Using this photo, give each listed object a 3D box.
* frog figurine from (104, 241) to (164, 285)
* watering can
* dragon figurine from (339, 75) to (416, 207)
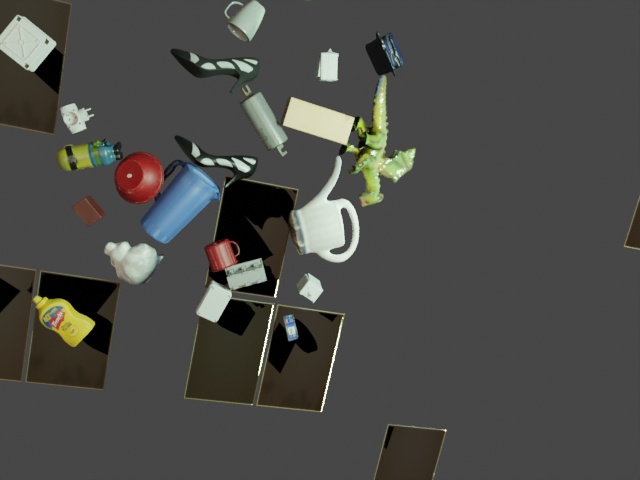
[{"bbox_3d":[-0.581,0.059,1.579,0.136,0.125,0.157,-41,119,21],"label":"frog figurine"},{"bbox_3d":[0.005,-0.084,1.660,0.225,0.105,0.343,-13,105,-6],"label":"watering can"},{"bbox_3d":[0.208,-0.299,1.676,0.241,0.124,0.408,20,100,-31],"label":"dragon figurine"}]
